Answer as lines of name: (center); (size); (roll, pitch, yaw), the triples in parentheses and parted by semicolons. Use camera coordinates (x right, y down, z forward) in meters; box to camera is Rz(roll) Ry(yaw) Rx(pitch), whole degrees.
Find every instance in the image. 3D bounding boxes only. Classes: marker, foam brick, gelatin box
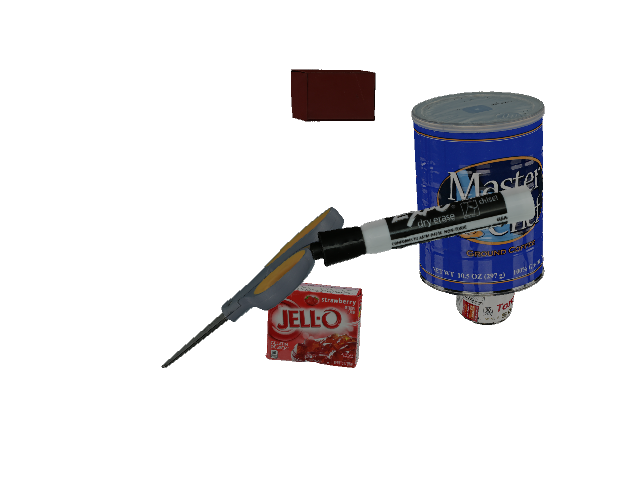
marker: (0.054, -0.007, 0.570); (0.121, 0.020, 0.020); (-13, 1, -3)
foam brick: (0.013, -0.152, 1.115); (0.078, 0.051, 0.053); (-2, 13, -19)
gelatin box: (-0.006, 0.080, 1.024); (0.089, 0.073, 0.030); (5, 15, 9)

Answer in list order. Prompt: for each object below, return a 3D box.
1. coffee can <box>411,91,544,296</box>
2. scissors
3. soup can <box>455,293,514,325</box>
coffee can: (0.127, -0.039, 0.856); (0.103, 0.140, 0.103); (-4, 21, 1)
scissors: (-0.059, 0.051, 0.763); (0.202, 0.016, 0.096); (-43, 10, 19)
soup can: (0.192, 0.039, 1.229); (0.068, 0.102, 0.068); (-1, 38, 0)
